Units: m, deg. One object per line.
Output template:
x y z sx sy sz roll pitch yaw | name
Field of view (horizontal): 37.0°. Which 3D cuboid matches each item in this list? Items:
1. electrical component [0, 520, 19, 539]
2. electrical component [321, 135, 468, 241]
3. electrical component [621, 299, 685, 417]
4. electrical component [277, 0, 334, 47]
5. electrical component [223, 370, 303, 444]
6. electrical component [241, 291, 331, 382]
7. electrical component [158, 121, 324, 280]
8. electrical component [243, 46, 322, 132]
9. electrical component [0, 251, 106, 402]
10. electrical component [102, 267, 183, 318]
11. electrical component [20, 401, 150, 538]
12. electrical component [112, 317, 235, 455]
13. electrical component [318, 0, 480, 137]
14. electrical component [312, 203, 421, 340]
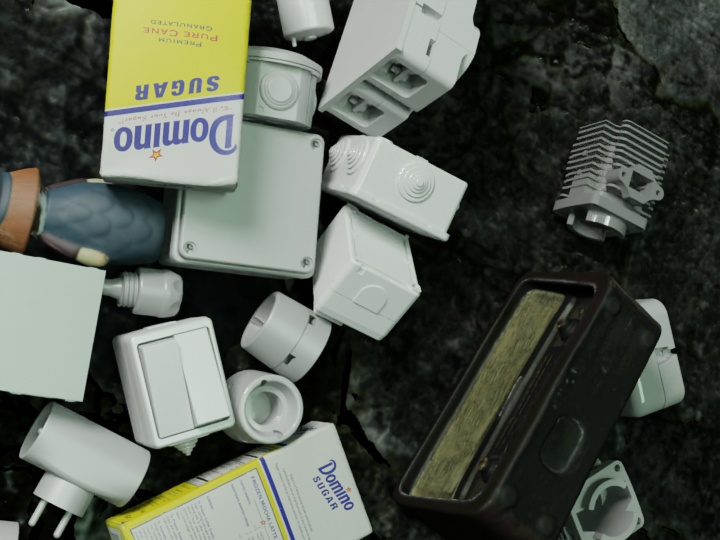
-0.253 0.188 0.699 0.047 0.055 0.055 15 80 -20 | electrical component
0.024 -0.065 0.829 0.100 0.100 0.048 25 89 -22 | electrical component
0.238 0.078 0.945 0.059 0.054 0.095 -15 92 -26 | electrical component
-0.045 -0.214 0.838 0.040 0.040 0.078 -12 91 -26 | electrical component
-0.073 0.102 0.796 0.055 0.047 0.055 2 85 -26 | electrical component
-0.056 0.049 0.805 0.047 0.055 0.055 34 72 -16 | electrical component
-0.088 -0.052 0.796 0.109 0.056 0.108 7 83 -25 | electrical component
-0.070 -0.133 0.799 0.080 0.080 0.051 7 88 -25 | electrical component
-0.255 0.031 0.705 0.150 0.062 0.089 12 81 -25 | electrical component
-0.160 0.015 0.768 0.061 0.035 0.035 7 83 -23 | electrical component
-0.196 0.142 0.735 0.077 0.044 0.079 33 73 -20 | electrical component
-0.130 0.085 0.762 0.062 0.061 0.096 -14 92 -26 | electrical component
0.043 -0.201 0.821 0.060 0.105 0.186 29 60 -23 | electrical component
0.000 0.000 0.823 0.062 0.096 0.061 27 118 -22 | electrical component
